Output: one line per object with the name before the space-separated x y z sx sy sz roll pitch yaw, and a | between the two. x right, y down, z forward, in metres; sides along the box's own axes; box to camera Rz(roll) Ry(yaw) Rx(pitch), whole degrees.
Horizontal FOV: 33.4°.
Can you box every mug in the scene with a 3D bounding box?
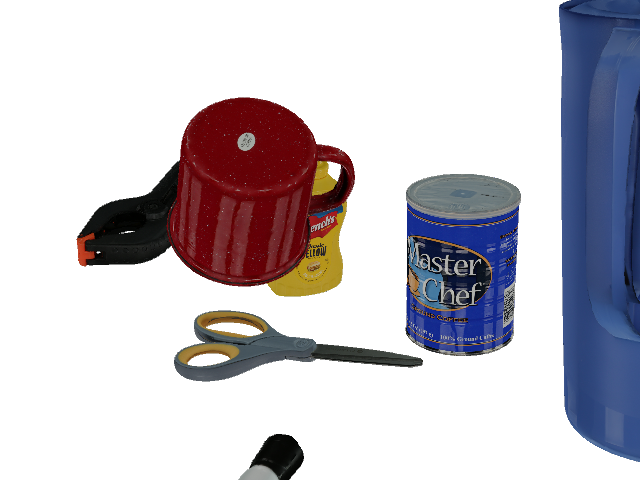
mug | -0.035 -0.033 0.657 0.117 0.093 0.081 -5 -37 -14

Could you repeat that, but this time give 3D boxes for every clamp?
clamp | -0.157 -0.026 1.007 0.171 0.039 0.120 -17 37 -28

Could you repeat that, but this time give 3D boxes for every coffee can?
coffee can | 0.130 0.021 0.983 0.103 0.140 0.103 -2 22 0

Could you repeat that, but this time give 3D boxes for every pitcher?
pitcher | 0.183 -0.006 0.557 0.149 0.243 0.145 -4 18 -9

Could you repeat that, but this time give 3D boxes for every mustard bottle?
mustard bottle | -0.015 -0.027 1.313 0.096 0.192 0.058 -8 30 -21

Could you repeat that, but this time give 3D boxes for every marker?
marker | -0.036 0.111 0.415 0.020 0.020 0.121 0 22 23

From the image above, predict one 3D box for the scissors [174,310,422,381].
scissors | -0.030 0.093 0.831 0.202 0.016 0.096 13 34 35
